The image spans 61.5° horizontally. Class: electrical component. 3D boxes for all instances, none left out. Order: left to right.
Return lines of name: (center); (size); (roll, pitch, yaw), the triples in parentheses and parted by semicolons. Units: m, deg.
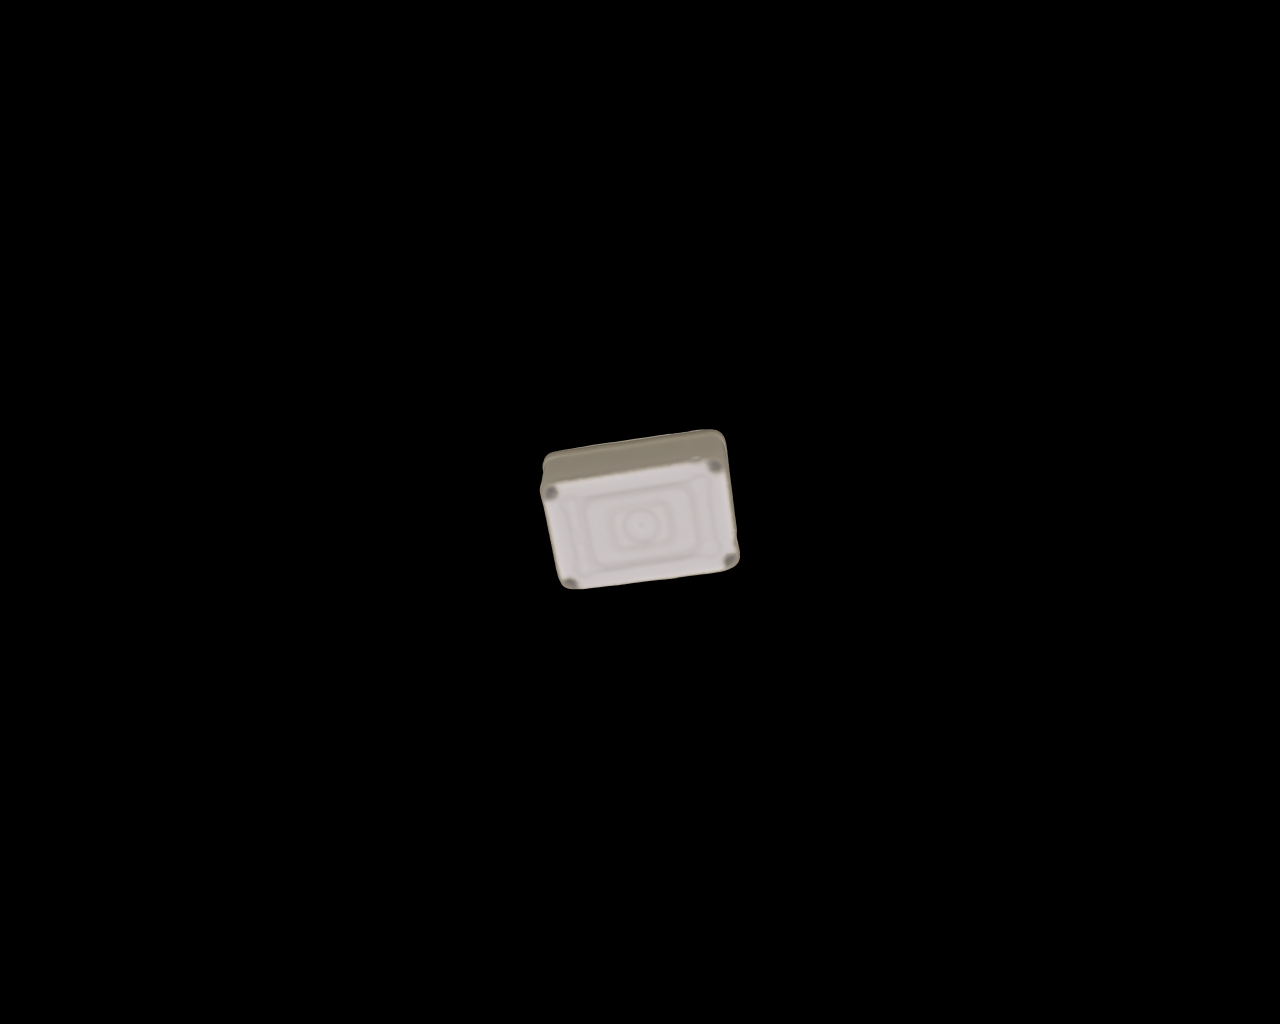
electrical component: (0.001, -0.003, 0.650); (0.113, 0.078, 0.057); (-8, 24, 3)
